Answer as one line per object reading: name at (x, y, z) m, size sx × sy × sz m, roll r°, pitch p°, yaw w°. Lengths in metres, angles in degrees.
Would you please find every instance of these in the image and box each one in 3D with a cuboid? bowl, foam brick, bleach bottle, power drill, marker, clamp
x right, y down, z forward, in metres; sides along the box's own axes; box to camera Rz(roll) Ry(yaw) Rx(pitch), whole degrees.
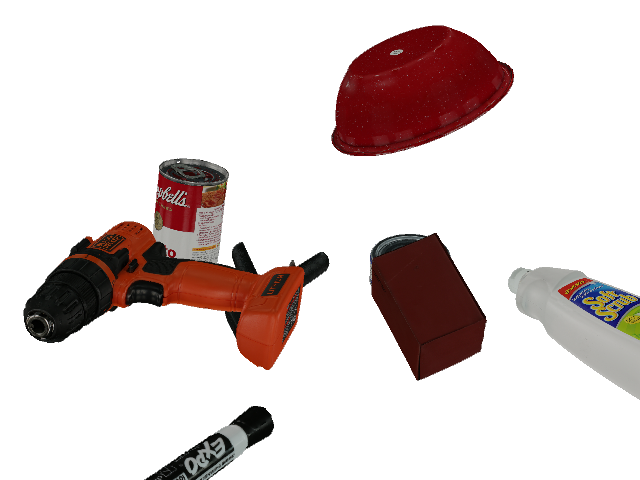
bowl at (0.074, -0.133, 0.885) m, size 0.162 × 0.055 × 0.162 m, roll -21°, pitch 24°, yaw 10°
foam brick at (0.074, 0.045, 0.739) m, size 0.051 × 0.078 × 0.053 m, roll -20°, pitch -31°, yaw -11°
bleach bottle at (0.268, 0.081, 1.038) m, size 0.102 × 0.068 × 0.251 m, roll -17°, pitch 25°, yaw -26°
power drill at (-0.116, 0.045, 0.836) m, size 0.188 × 0.057 × 0.184 m, roll 14°, pitch 24°, yaw 9°
marker at (-0.061, 0.113, 0.540) m, size 0.020 × 0.020 × 0.120 m, roll 0°, pitch 15°, yaw 32°
clamp at (-0.054, 0.061, 1.246) m, size 0.120 × 0.039 × 0.171 m, roll -3°, pitch 40°, yaw 9°

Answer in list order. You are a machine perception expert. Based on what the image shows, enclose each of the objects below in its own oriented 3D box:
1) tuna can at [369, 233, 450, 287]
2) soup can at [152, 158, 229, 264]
tuna can at (0.094, 0.028, 1.121) m, size 0.086 × 0.034 × 0.086 m, roll -1°, pitch 31°, yaw 1°
soup can at (-0.129, -0.022, 1.047) m, size 0.068 × 0.102 × 0.068 m, roll 8°, pitch 22°, yaw -3°
